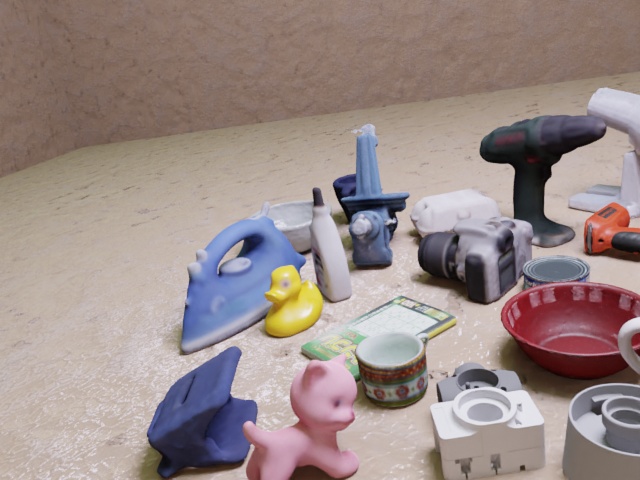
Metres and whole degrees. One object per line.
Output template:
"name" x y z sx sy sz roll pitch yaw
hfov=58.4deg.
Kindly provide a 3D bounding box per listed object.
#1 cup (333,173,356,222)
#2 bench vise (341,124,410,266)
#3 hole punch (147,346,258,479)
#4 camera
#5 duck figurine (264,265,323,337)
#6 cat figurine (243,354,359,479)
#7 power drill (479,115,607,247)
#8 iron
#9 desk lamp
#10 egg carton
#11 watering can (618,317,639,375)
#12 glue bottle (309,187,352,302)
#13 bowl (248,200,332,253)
"cup" 0.073 -0.078 1.167 0.091 0.095 0.118 -2 21 21
"bench vise" 0.097 -0.078 0.973 0.121 0.220 0.207 -10 20 1
"hole punch" -0.123 0.171 0.587 0.101 0.091 0.108 -9 20 4
"camera" 0.223 0.012 0.843 0.136 0.101 0.143 9 27 42
"duck figurine" -0.042 0.077 0.814 0.077 0.086 0.105 4 24 35
"cat figurine" -0.013 0.161 0.522 0.128 0.118 0.067 -21 23 -27
"power drill" 0.358 -0.101 0.927 0.076 0.209 0.228 -20 22 -26
"iron" -0.131 0.045 0.861 0.118 0.141 0.259 3 23 31
"desk lamp" 0.532 -0.150 0.970 0.118 0.214 0.202 -22 23 -30
"egg carton" 0.241 -0.042 1.027 0.150 0.069 0.107 -11 20 -3
"watering can" 0.346 0.076 0.471 0.173 0.194 0.101 -9 20 2
"glue bottle" 0.008 0.003 0.862 0.037 0.173 0.078 -18 21 -20
"bowl" -0.053 -0.017 1.092 0.167 0.075 0.167 -9 20 3
